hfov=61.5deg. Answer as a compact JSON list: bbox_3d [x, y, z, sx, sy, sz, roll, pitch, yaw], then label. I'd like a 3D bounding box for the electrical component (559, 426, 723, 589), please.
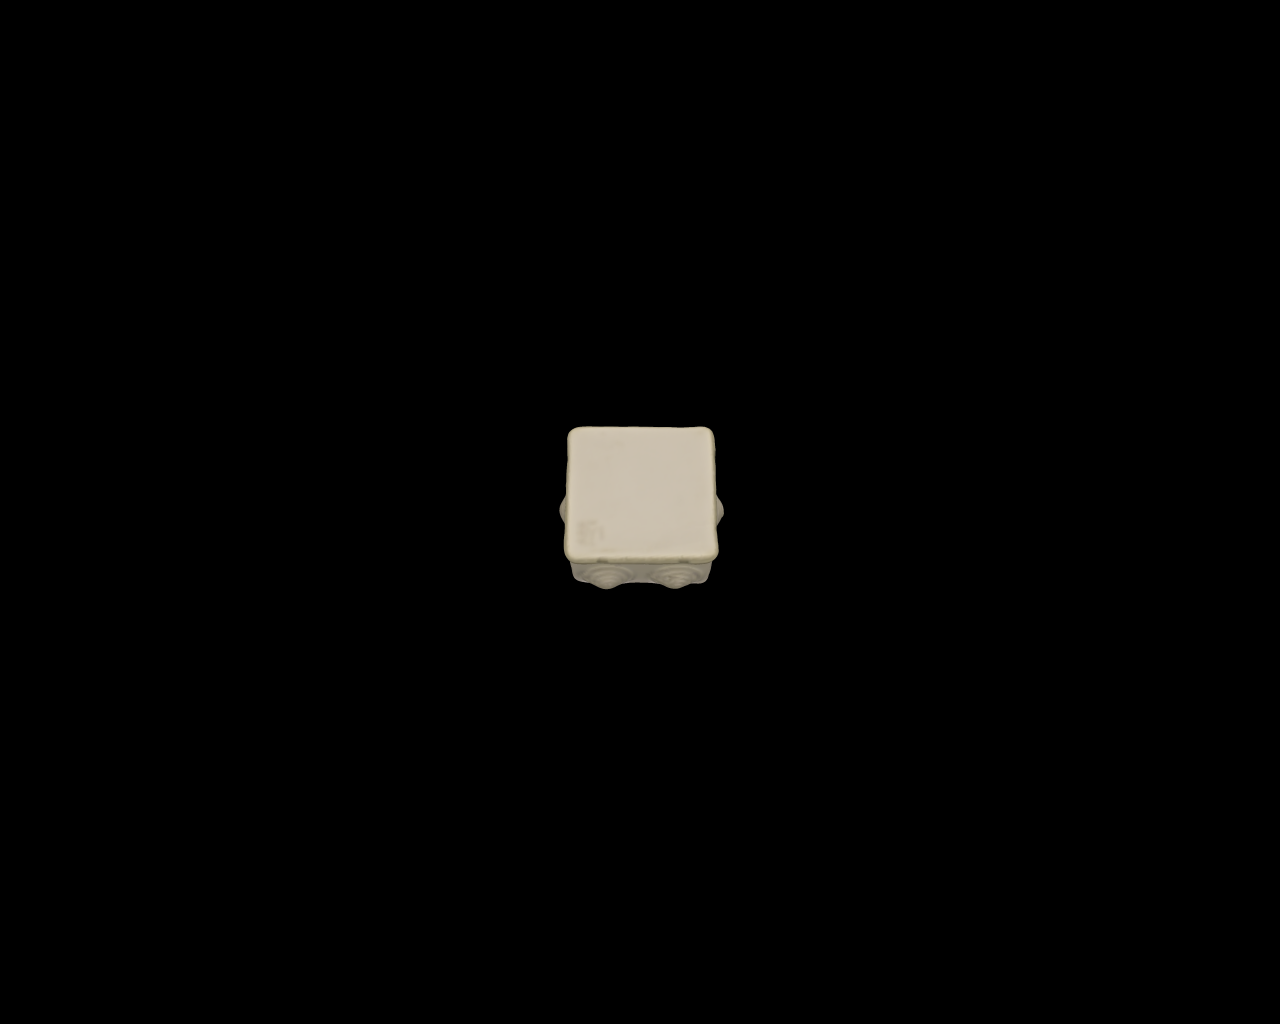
[{"bbox_3d":[0.001,-0.003,0.650,0.100,0.100,0.048,0,-25,0],"label":"electrical component"}]
